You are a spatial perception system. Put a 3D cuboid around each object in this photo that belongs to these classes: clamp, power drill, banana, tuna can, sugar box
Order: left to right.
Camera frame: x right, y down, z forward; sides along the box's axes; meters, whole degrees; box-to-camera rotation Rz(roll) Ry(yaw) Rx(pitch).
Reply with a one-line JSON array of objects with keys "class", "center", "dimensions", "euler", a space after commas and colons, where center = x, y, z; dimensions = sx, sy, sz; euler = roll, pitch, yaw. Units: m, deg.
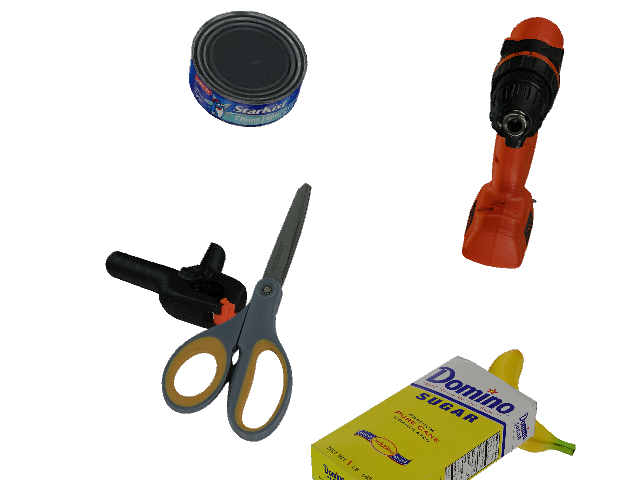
[{"class": "clamp", "center": [-0.112, 0.039, 0.994], "dimensions": [0.120, 0.039, 0.172], "euler": [-16, 30, -33]}, {"class": "tuna can", "center": [-0.055, -0.127, 0.792], "dimensions": [0.086, 0.086, 0.034], "euler": [0, -30, -13]}, {"class": "sugar box", "center": [0.088, 0.165, 0.886], "dimensions": [0.175, 0.048, 0.093], "euler": [-28, 40, -31]}, {"class": "power drill", "center": [0.160, -0.073, 0.884], "dimensions": [0.057, 0.188, 0.184], "euler": [14, 34, 11]}, {"class": "banana", "center": [0.217, 0.179, 1.185], "dimensions": [0.069, 0.037, 0.198], "euler": [11, 25, -14]}]

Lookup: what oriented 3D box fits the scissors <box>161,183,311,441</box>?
[{"class": "scissors", "center": [-0.056, 0.044, 0.737], "dimensions": [0.096, 0.201, 0.016], "euler": [-2, -34, 5]}]
